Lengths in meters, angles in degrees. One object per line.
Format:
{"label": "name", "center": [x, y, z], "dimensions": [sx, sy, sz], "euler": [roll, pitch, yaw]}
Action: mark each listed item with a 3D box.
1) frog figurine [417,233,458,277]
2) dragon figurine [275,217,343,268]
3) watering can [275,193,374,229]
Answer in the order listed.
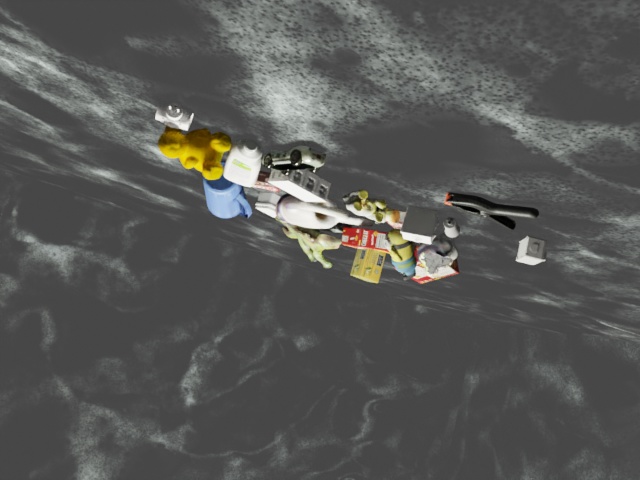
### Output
{"label": "frog figurine", "center": [0.391, 0.031, 1.684], "dimensions": [0.123, 0.162, 0.134], "euler": [30, 129, 12]}
{"label": "dragon figurine", "center": [-0.064, -0.028, 1.825], "dimensions": [0.413, 0.123, 0.239], "euler": [22, 164, 42]}
{"label": "watering can", "center": [0.005, -0.083, 1.657], "dimensions": [0.225, 0.104, 0.346], "euler": [8, 176, 40]}
